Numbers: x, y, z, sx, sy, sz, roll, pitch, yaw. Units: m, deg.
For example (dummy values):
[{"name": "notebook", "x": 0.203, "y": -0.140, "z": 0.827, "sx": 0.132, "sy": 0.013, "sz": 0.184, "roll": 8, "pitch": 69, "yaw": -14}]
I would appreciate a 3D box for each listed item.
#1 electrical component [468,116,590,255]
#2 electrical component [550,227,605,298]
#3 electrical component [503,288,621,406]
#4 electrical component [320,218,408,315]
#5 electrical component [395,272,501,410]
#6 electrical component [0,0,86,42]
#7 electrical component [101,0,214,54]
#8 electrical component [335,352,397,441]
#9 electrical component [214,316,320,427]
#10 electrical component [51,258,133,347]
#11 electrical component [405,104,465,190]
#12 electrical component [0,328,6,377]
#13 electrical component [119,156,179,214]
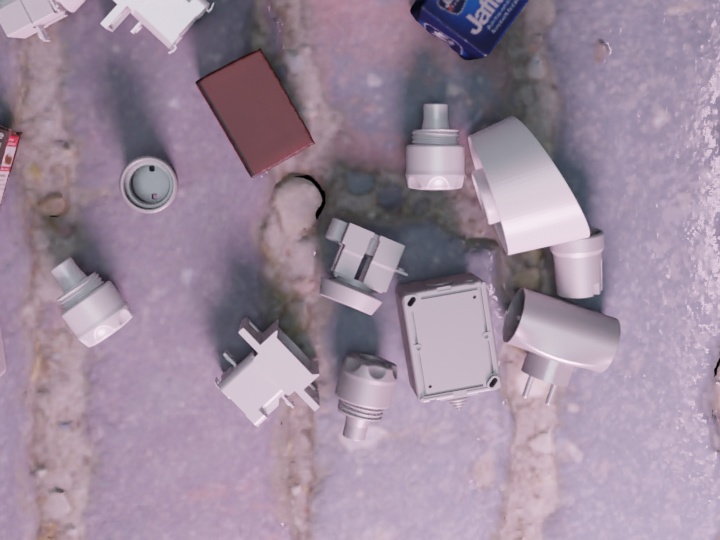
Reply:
[{"name": "electrical component", "x": 0.116, "y": -0.060, "z": 0.764, "sx": 0.064, "sy": 0.099, "sz": 0.099, "roll": -19, "pitch": 99, "yaw": 4}, {"name": "electrical component", "x": 0.163, "y": -0.006, "z": 0.804, "sx": 0.040, "sy": 0.040, "sz": 0.046, "roll": -7, "pitch": 103, "yaw": -4}, {"name": "electrical component", "x": 0.145, "y": 0.062, "z": 0.808, "sx": 0.077, "sy": 0.044, "sz": 0.079, "roll": 18, "pitch": 96, "yaw": -7}, {"name": "electrical component", "x": 0.000, "y": 0.000, "z": 0.788, "sx": 0.066, "sy": 0.048, "sz": 0.055, "roll": 22, "pitch": 87, "yaw": -7}, {"name": "electrical component", "x": 0.064, "y": 0.054, "z": 0.792, "sx": 0.062, "sy": 0.061, "sz": 0.096, "roll": -10, "pitch": 98, "yaw": -3}, {"name": "electrical component", "x": -0.224, "y": -0.193, "z": 0.744, "sx": 0.055, "sy": 0.048, "sz": 0.066, "roll": -25, "pitch": 99, "yaw": 6}, {"name": "electrical component", "x": -0.141, "y": -0.190, "z": 0.753, "sx": 0.064, "sy": 0.042, "sz": 0.081, "roll": 43, "pitch": 93, "yaw": -10}, {"name": "electrical component", "x": 0.002, "y": 0.095, "z": 0.801, "sx": 0.043, "sy": 0.043, "sz": 0.062, "roll": 12, "pitch": 98, "yaw": -6}, {"name": "electrical component", "x": -0.068, "y": 0.077, "z": 0.794, "sx": 0.064, "sy": 0.042, "sz": 0.081, "roll": -43, "pitch": 98, "yaw": 5}, {"name": "electrical component", "x": -0.197, "y": 0.021, "z": 0.775, "sx": 0.043, "sy": 0.043, "sz": 0.062, "roll": -35, "pitch": 97, "yaw": 0}, {"name": "electrical component", "x": 0.055, "y": -0.089, "z": 0.782, "sx": 0.043, "sy": 0.043, "sz": 0.062, "roll": 0, "pitch": 96, "yaw": -5}, {"name": "electrical component", "x": -0.304, "y": 0.060, "z": 0.764, "sx": 0.089, "sy": 0.055, "sz": 0.050, "roll": -6, "pitch": 98, "yaw": -4}, {"name": "electrical component", "x": -0.149, "y": -0.062, "z": 0.766, "sx": 0.040, "sy": 0.046, "sz": 0.040, "roll": -1, "pitch": 97, "yaw": -5}]
